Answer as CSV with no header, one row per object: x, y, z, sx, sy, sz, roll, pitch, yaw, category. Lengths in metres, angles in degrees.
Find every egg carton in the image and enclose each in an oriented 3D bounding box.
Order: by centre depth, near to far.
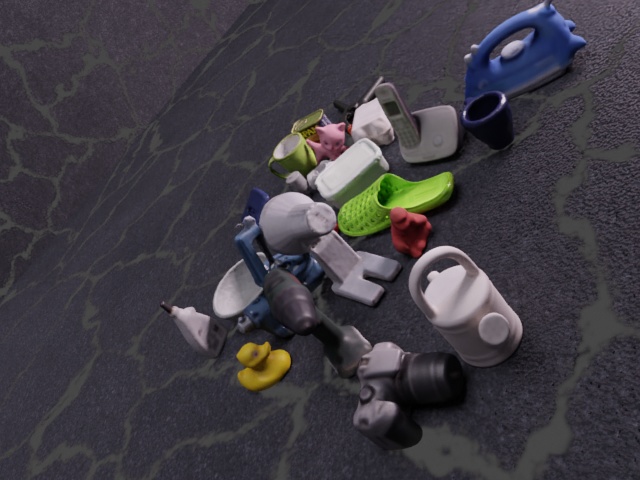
0.132,-0.283,1.384,0.107,0.070,0.150,-22,38,30,egg carton

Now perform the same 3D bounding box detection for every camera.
0.123,0.207,0.805,0.136,0.101,0.143,-16,41,36,camera

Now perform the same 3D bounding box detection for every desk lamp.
0.010,0.004,1.056,0.202,0.214,0.118,13,62,53,desk lamp

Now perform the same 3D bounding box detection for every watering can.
0.196,0.085,0.777,0.172,0.195,0.101,11,61,52,watering can

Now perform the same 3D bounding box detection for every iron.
0.380,-0.374,1.148,0.257,0.142,0.118,-27,36,25,iron

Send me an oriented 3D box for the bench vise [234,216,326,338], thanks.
-0.096,0.072,1.088,0.121,0.220,0.207,-10,45,41,bench vise

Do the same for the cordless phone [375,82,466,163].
0.199,-0.248,1.161,0.147,0.186,0.094,-6,48,44,cordless phone

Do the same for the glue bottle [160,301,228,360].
-0.269,0.178,1.202,0.037,0.174,0.078,-14,43,38,glue bottle

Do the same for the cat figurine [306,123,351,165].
0.020,-0.241,1.415,0.127,0.118,0.067,-6,48,44,cat figurine

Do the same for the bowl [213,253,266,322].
-0.147,0.113,1.233,0.167,0.075,0.167,-28,35,23,bowl

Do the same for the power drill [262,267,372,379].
-0.009,0.134,0.932,0.075,0.209,0.228,-46,32,-3,power drill

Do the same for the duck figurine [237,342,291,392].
-0.118,0.227,1.061,0.104,0.086,0.077,-35,33,14,duck figurine

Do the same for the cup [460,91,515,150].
0.319,-0.222,1.085,0.091,0.095,0.117,-40,33,6,cup

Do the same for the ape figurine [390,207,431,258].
0.157,-0.023,1.039,0.077,0.092,0.076,-37,33,11,ape figurine

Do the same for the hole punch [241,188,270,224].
-0.152,-0.065,1.428,0.101,0.091,0.108,-48,33,-7,hole punch
